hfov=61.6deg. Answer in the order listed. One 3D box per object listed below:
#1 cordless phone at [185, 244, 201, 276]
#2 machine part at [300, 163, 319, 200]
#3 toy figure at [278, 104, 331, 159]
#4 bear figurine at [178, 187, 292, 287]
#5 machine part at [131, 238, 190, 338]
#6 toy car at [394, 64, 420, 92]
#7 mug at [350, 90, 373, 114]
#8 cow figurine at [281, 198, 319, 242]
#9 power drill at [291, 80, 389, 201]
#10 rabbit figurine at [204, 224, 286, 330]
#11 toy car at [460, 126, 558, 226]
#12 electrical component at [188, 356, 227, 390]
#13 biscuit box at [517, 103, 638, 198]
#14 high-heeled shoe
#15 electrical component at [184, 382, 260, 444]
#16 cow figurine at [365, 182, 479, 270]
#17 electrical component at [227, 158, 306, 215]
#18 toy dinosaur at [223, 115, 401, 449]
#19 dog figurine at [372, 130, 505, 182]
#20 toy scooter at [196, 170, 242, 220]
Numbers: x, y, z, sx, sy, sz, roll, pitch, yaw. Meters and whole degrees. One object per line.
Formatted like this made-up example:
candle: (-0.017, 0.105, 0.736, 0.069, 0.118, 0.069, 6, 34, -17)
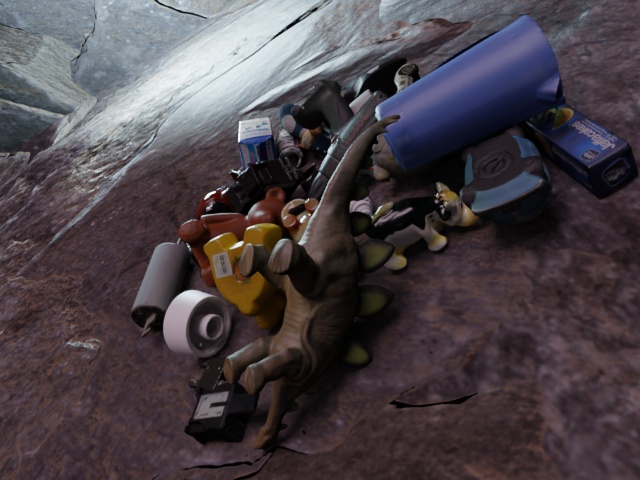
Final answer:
cordless phone: (-0.170, -0.007, 1.055, 0.184, 0.088, 0.147, -31, 33, -9)
machine part: (-0.004, -0.094, 1.027, 0.084, 0.039, 0.139, -38, 37, 8)
toy figure: (-0.032, -0.228, 1.137, 0.058, 0.064, 0.155, -31, 60, -19)
bear figurine: (-0.127, -0.011, 0.929, 0.196, 0.120, 0.132, -25, 3, -5)
machine part: (-0.309, 0.088, 1.052, 0.079, 0.079, 0.243, -21, 40, 22)
toy car: (0.173, -0.266, 1.034, 0.056, 0.073, 0.202, -16, 41, 27)
mug: (0.085, -0.226, 1.075, 0.107, 0.080, 0.109, -33, 68, 21)
cow figurine: (-0.002, -0.003, 0.871, 0.085, 0.127, 0.195, -36, 49, -4)
power drill: (0.023, -0.197, 0.998, 0.232, 0.086, 0.207, -47, 41, 12)
rabbit figurine: (-0.075, 0.052, 0.843, 0.122, 0.162, 0.173, -25, -6, 18)
toy car: (0.253, -0.073, 0.725, 0.109, 0.102, 0.162, -24, 32, 24)
electrical component: (-0.162, 0.210, 0.835, 0.094, 0.021, 0.063, -7, 45, 37)
biscuit box: (0.349, -0.140, 0.752, 0.059, 0.062, 0.203, -33, 35, 8)
high-heeled shoe: (0.070, -0.313, 1.165, 0.249, 0.086, 0.145, -40, 36, 5)
electrical component: (-0.126, 0.238, 0.751, 0.119, 0.047, 0.075, -18, 40, 25)
cow figurine: (0.146, -0.033, 0.779, 0.167, 0.098, 0.068, -29, 30, 13)
electrical component: (-0.110, -0.098, 1.037, 0.134, 0.115, 0.058, -43, 67, 44)
toy dinosaur: (0.000, 0.051, 0.690, 0.105, 0.198, 0.471, 21, 97, 50)
dog figurine: (0.196, -0.145, 0.866, 0.191, 0.121, 0.172, 28, 94, 37)
toy scooter: (-0.193, -0.096, 1.161, 0.184, 0.075, 0.135, -35, 35, -1)
